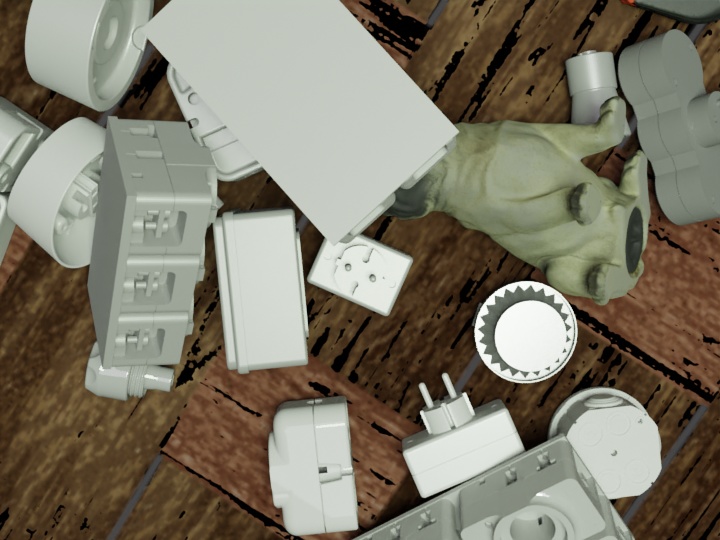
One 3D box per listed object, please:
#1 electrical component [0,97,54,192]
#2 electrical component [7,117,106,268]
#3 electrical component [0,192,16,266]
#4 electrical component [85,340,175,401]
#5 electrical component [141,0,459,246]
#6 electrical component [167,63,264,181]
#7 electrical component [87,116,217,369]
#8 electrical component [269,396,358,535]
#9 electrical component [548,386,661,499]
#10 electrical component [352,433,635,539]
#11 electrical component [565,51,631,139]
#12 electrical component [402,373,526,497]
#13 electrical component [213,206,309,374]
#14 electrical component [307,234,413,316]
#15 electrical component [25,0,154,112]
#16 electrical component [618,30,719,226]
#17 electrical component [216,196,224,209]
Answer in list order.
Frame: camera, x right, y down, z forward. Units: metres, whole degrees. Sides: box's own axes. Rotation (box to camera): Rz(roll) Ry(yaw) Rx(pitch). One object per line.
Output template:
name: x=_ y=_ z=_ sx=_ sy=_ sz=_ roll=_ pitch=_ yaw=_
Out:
electrical component: x=-0.264 y=-0.093 z=0.759 sx=0.059 sy=0.095 sz=0.053 roll=34 pitch=93 yaw=-3
electrical component: x=-0.200 y=-0.056 z=0.764 sx=0.064 sy=0.099 sz=0.099 roll=36 pitch=94 yaw=3
electrical component: x=-0.319 y=-0.022 z=0.784 sx=0.109 sy=0.056 sz=0.108 roll=22 pitch=94 yaw=-2
electrical component: x=-0.170 y=0.076 z=0.801 sx=0.062 sy=0.043 sz=0.043 roll=11 pitch=95 yaw=-3
electrical component: x=-0.036 y=-0.119 z=0.703 sx=0.105 sy=0.060 sz=0.186 roll=-42 pitch=85 yaw=5
electrical component: x=-0.096 y=-0.114 z=0.777 sx=0.054 sy=0.059 sz=0.095 roll=-24 pitch=95 yaw=2
electrical component: x=-0.143 y=-0.017 z=0.734 sx=0.062 sy=0.089 sz=0.150 roll=0 pitch=131 yaw=-23
electrical component: x=-0.035 y=0.146 z=0.802 sx=0.059 sy=0.053 sz=0.095 roll=-6 pitch=95 yaw=0
electrical component: x=0.184 y=0.130 z=0.804 sx=0.080 sy=0.051 sz=0.080 roll=0 pitch=95 yaw=0
electrical component: x=0.094 y=0.213 z=0.772 sx=0.186 sy=0.060 sz=0.105 roll=-30 pitch=109 yaw=16
electrical component: x=0.172 y=-0.127 z=0.788 sx=0.044 sy=0.044 sz=0.065 roll=-8 pitch=90 yaw=0
electrical component: x=0.069 y=0.115 z=0.804 sx=0.083 sy=0.047 sz=0.075 roll=-23 pitch=92 yaw=2
electrical component: x=-0.068 y=0.010 z=0.763 sx=0.056 sy=0.108 sz=0.108 roll=-5 pitch=95 yaw=-3
electrical component: x=0.000 y=0.000 z=0.779 sx=0.066 sy=0.076 sz=0.047 roll=24 pitch=93 yaw=-2
electrical component: x=-0.194 y=-0.171 z=0.750 sx=0.060 sy=0.108 sz=0.108 roll=19 pitch=94 yaw=4
electrical component: x=0.242 y=-0.105 z=0.766 sx=0.052 sy=0.074 sz=0.138 roll=-23 pitch=96 yaw=-42
electrical component: x=-0.124 y=-0.068 z=0.793 sx=0.035 sy=0.035 sz=0.061 roll=-40 pitch=96 yaw=3
